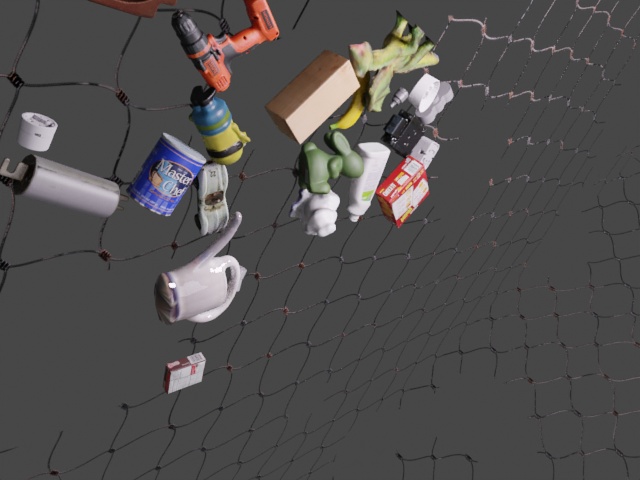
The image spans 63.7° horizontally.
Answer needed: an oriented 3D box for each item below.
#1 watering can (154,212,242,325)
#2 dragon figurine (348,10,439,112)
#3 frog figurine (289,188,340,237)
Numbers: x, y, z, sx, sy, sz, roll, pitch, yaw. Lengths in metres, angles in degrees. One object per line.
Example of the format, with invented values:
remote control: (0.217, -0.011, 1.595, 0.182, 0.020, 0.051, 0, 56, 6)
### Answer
watering can: (-0.295, 0.087, 1.266, 0.226, 0.105, 0.339, -18, 136, -35)
dragon figurine: (0.190, -0.441, 1.343, 0.240, 0.124, 0.409, -53, 155, 15)
frog figurine: (0.004, -0.071, 1.407, 0.137, 0.162, 0.121, -49, 143, -2)
